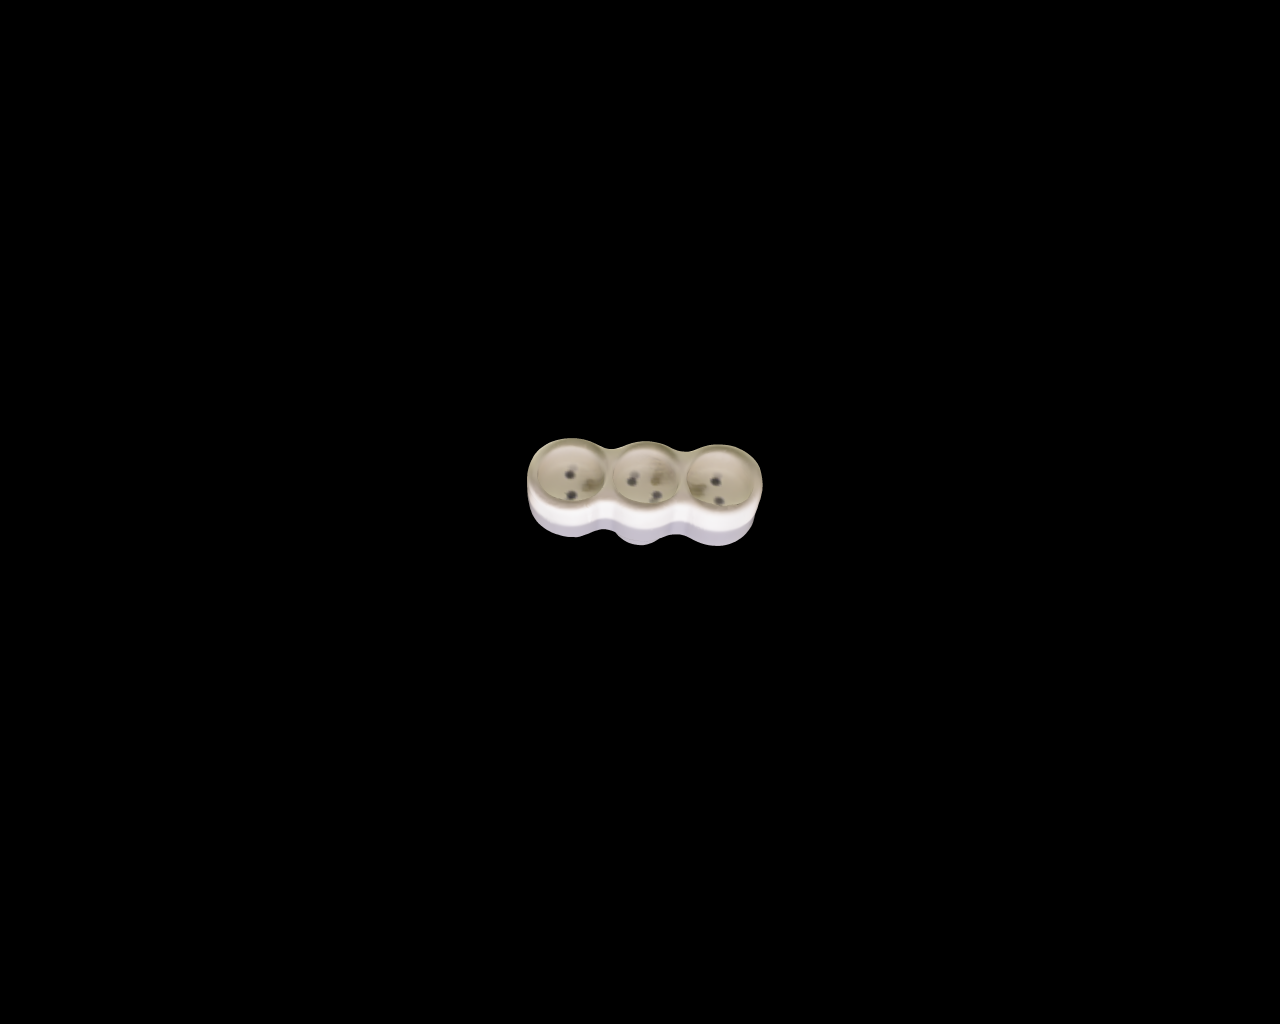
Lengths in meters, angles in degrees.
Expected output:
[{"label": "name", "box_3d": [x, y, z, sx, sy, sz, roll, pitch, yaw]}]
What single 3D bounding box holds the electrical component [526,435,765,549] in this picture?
[{"label": "electrical component", "box_3d": [0.001, -0.003, 0.650, 0.138, 0.052, 0.073, 3, -32, -5]}]
